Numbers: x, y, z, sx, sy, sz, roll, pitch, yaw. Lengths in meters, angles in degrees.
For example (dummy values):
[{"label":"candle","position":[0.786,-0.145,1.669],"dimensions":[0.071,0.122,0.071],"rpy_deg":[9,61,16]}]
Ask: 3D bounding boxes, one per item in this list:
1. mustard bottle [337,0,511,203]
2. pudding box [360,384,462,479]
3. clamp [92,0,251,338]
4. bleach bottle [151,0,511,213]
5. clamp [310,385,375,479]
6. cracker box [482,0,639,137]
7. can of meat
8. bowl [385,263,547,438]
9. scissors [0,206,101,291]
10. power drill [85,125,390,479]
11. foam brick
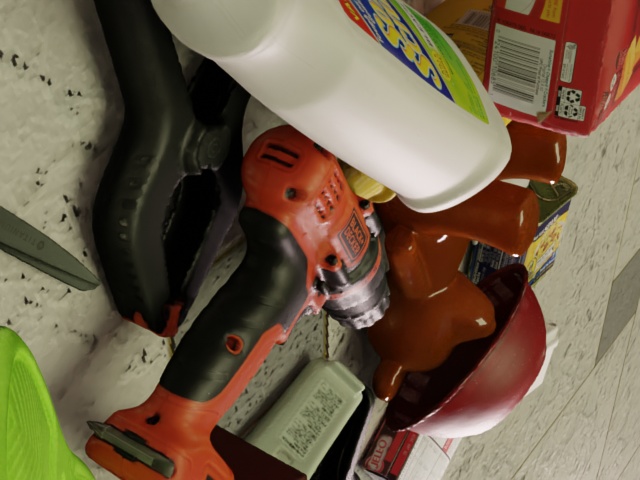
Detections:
[{"label":"mustard bottle","position":[0.069,-0.080,0.638],"dimensions":[0.191,0.096,0.058],"rpy_deg":[-45,145,-35]},{"label":"pudding box","position":[0.083,0.176,0.916],"dimensions":[0.090,0.039,0.113],"rpy_deg":[-60,150,-14]},{"label":"clamp","position":[-0.067,-0.052,0.485],"dimensions":[0.164,0.036,0.210],"rpy_deg":[-11,121,-61]},{"label":"bleach bottle","position":[0.004,-0.079,0.453],"dimensions":[0.068,0.102,0.250],"rpy_deg":[-33,161,19]},{"label":"clamp","position":[-0.007,0.191,0.774],"dimensions":[0.120,0.039,0.171],"rpy_deg":[-30,138,-32]},{"label":"cracker box","position":[0.171,-0.174,0.576],"dimensions":[0.213,0.072,0.164],"rpy_deg":[-40,142,-42]},{"label":"can of meat","position":[0.172,-0.004,0.918],"dimensions":[0.101,0.058,0.084],"rpy_deg":[-34,140,-45]},{"label":"bowl","position":[0.122,0.096,0.815],"dimensions":[0.162,0.055,0.162],"rpy_deg":[-50,-174,7]},{"label":"scissors","position":[-0.151,-0.003,0.402],"dimensions":[0.096,0.016,0.201],"rpy_deg":[-52,149,-22]},{"label":"power drill","position":[-0.030,0.056,0.550],"dimensions":[0.187,0.057,0.184],"rpy_deg":[-61,153,-17]},{"label":"foam brick","position":[-0.056,0.146,0.610],"dimensions":[0.051,0.078,0.053],"rpy_deg":[-2,112,-58]}]
